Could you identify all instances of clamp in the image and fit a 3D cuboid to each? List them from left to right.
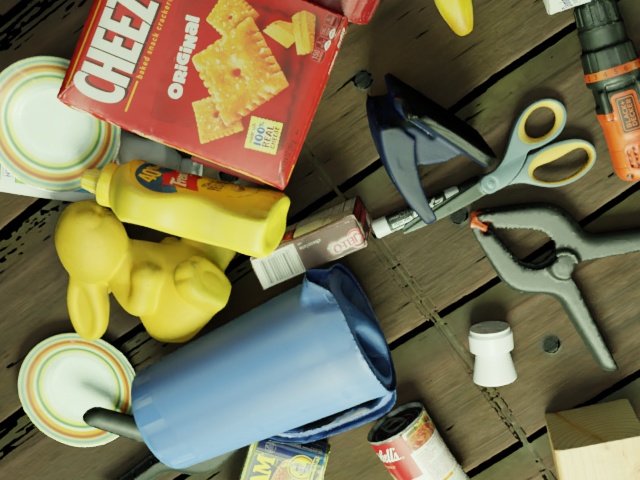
[{"bbox_3d":[-0.166,0.212,1.133,0.171,0.039,0.120,-17,123,2],"label":"clamp"},{"bbox_3d":[0.249,0.014,1.053,0.210,0.036,0.165,32,104,-2],"label":"clamp"}]

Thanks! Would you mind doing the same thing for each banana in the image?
[{"bbox_3d":[0.130,-0.292,0.984,0.069,0.037,0.198,14,105,2],"label":"banana"}]

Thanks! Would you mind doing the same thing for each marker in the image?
[{"bbox_3d":[0.109,-0.034,1.062,0.121,0.020,0.020,-24,101,11],"label":"marker"}]

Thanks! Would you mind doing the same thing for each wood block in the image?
[{"bbox_3d":[0.297,0.281,1.089,0.090,0.090,0.206,-13,103,8],"label":"wood block"}]

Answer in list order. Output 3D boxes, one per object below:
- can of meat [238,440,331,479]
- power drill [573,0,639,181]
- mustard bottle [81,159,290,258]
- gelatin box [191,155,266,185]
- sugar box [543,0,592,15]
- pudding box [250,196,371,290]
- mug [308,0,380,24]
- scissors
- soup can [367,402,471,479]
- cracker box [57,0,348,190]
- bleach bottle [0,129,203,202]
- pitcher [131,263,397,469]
[{"bbox_3d":[-0.042,0.252,1.132,0.084,0.057,0.102,17,106,-2],"label":"can of meat"},{"bbox_3d":[0.341,-0.164,0.989,0.188,0.057,0.184,-16,100,11],"label":"power drill"},{"bbox_3d":[-0.130,-0.035,0.986,0.192,0.096,0.058,14,110,9],"label":"mustard bottle"},{"bbox_3d":[-0.080,-0.080,1.031,0.073,0.089,0.030,19,97,-1],"label":"gelatin box"},{"bbox_3d":[0.276,-0.276,0.957,0.176,0.048,0.093,-17,76,12],"label":"sugar box"},{"bbox_3d":[-0.007,0.001,1.046,0.113,0.090,0.039,-21,100,11],"label":"pudding box"},{"bbox_3d":[0.016,-0.257,0.985,0.117,0.093,0.082,37,113,27],"label":"mug"},{"bbox_3d":[0.166,-0.076,1.032,0.201,0.016,0.096,-14,96,-2],"label":"scissors"},{"bbox_3d":[0.104,0.228,1.105,0.068,0.068,0.102,-31,100,12],"label":"soup can"},{"bbox_3d":[-0.102,-0.158,0.947,0.213,0.072,0.164,21,89,-3],"label":"cracker box"},{"bbox_3d":[-0.242,-0.089,1.060,0.251,0.068,0.102,7,104,1],"label":"bleach bottle"},{"bbox_3d":[-0.052,0.138,1.040,0.243,0.145,0.149,-26,80,14],"label":"pitcher"}]
